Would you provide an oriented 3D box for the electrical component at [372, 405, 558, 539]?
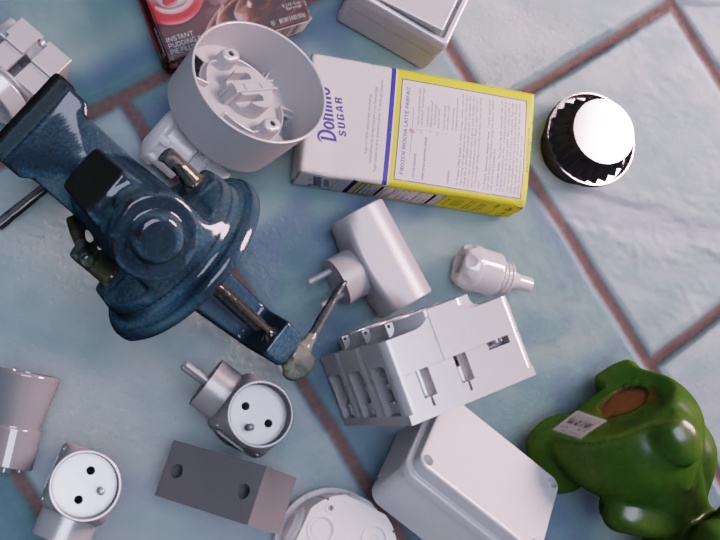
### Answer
[{"bbox_3d":[0.075,0.153,0.752,0.113,0.057,0.078,39,40,-7],"label":"electrical component"}]

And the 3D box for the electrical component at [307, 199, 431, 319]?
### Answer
[{"bbox_3d":[0.000,0.000,0.779,0.079,0.044,0.077,-28,89,-18],"label":"electrical component"}]

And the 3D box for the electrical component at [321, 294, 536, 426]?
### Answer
[{"bbox_3d":[0.039,0.060,0.724,0.089,0.150,0.061,-20,88,-18],"label":"electrical component"}]

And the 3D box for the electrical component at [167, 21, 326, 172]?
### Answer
[{"bbox_3d":[-0.080,-0.119,0.742,0.099,0.064,0.099,30,41,-30],"label":"electrical component"}]

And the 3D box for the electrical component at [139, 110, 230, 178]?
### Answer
[{"bbox_3d":[-0.121,-0.081,0.759,0.062,0.048,0.048,41,72,-14],"label":"electrical component"}]

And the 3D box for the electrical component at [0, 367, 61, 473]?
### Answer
[{"bbox_3d":[-0.224,0.099,0.700,0.044,0.044,0.065,13,82,-14],"label":"electrical component"}]

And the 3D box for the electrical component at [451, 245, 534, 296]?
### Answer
[{"bbox_3d":[0.102,0.004,0.814,0.061,0.035,0.035,16,77,-16],"label":"electrical component"}]

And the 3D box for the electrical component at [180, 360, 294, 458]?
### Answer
[{"bbox_3d":[-0.088,0.087,0.722,0.079,0.077,0.043,38,73,-7],"label":"electrical component"}]

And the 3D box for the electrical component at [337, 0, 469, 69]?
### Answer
[{"bbox_3d":[0.030,-0.208,0.815,0.096,0.061,0.061,28,74,-10],"label":"electrical component"}]

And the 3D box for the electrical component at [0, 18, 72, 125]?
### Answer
[{"bbox_3d":[-0.234,-0.132,0.734,0.066,0.048,0.055,41,65,-6],"label":"electrical component"}]

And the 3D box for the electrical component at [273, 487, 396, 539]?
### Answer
[{"bbox_3d":[-0.017,0.191,0.738,0.080,0.051,0.080,3,80,-16],"label":"electrical component"}]

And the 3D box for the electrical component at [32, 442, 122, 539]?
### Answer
[{"bbox_3d":[-0.183,0.153,0.683,0.043,0.077,0.079,23,75,-12],"label":"electrical component"}]
